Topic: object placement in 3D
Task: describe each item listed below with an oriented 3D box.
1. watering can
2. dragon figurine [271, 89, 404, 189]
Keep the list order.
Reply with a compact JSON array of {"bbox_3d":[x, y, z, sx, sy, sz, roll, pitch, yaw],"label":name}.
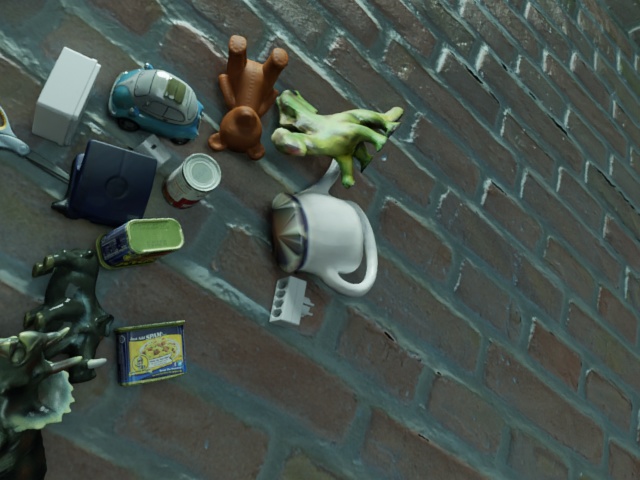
[{"bbox_3d":[0.003,-0.051,1.014,0.224,0.102,0.354,5,60,-34],"label":"watering can"},{"bbox_3d":[0.028,-0.250,1.069,0.243,0.119,0.419,33,38,0],"label":"dragon figurine"}]
